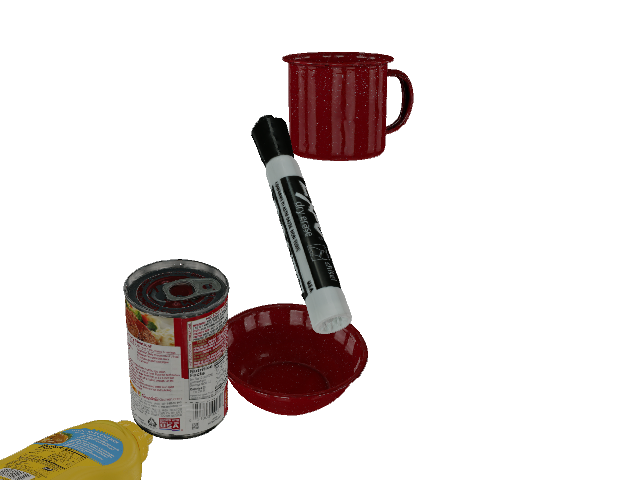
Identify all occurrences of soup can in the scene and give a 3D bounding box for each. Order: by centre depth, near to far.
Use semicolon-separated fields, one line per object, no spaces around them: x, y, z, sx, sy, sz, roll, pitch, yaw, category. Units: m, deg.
-0.095;0.073;0.713;0.068;0.102;0.068;2;29;-1;soup can

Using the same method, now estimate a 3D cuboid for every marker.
-0.011;-0.011;0.518;0.020;0.121;0.020;-14;-29;-8;marker

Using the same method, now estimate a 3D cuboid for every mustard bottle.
-0.200;0.188;0.853;0.096;0.058;0.191;6;15;29;mustard bottle

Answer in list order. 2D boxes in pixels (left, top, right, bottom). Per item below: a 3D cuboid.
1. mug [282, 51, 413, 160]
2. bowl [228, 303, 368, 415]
0.025;-0.115;0.901;0.117;0.081;0.093;-8;17;-26;mug
-0.032;0.133;1.116;0.162;0.055;0.162;3;31;-2;bowl
